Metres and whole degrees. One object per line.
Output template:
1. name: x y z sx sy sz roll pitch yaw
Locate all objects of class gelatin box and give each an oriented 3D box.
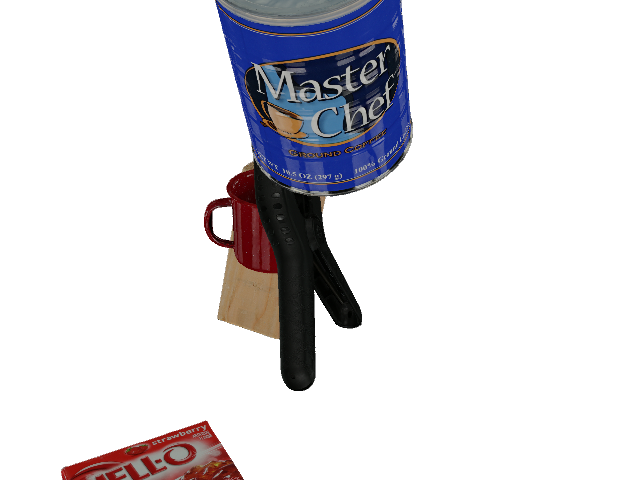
1. gelatin box: -0.090 0.140 0.584 0.089 0.030 0.073 -15 28 -20

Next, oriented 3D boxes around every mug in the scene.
1. mug: -0.061 -0.019 1.092 0.117 0.081 0.093 -4 30 -9

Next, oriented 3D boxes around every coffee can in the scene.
1. coffee can: -0.002 -0.109 0.614 0.103 0.102 0.140 0 -38 9

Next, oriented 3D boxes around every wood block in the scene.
1. wood block: -0.060 0.006 1.356 0.090 0.206 0.090 17 22 14

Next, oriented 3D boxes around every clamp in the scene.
1. clamp: -0.013 -0.001 0.845 0.036 0.210 0.164 -11 3 18
